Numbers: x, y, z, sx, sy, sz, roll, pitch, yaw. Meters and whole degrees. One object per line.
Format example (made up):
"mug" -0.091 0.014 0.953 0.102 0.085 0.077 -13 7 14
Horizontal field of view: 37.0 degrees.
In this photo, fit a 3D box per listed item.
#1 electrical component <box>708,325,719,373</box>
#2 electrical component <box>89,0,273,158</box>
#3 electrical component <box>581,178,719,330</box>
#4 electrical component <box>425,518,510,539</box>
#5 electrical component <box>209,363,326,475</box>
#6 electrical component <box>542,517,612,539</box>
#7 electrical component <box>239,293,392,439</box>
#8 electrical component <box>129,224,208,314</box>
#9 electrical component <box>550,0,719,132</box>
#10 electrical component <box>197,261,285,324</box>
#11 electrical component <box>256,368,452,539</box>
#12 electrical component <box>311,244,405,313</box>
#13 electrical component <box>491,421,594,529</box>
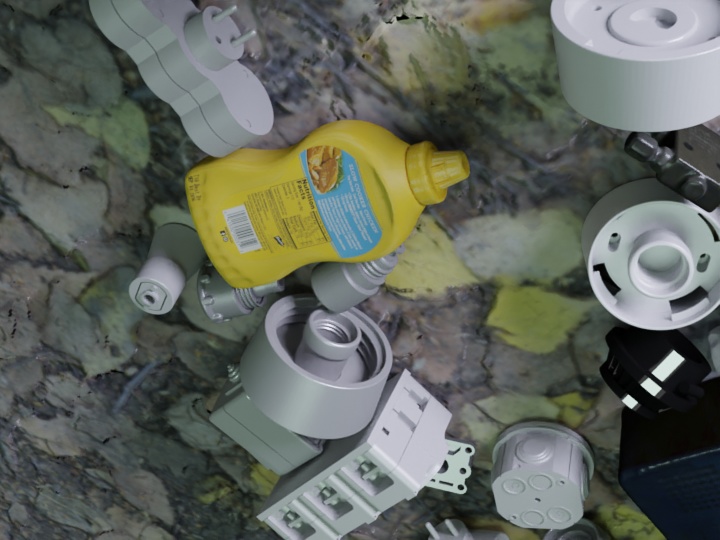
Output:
"electrical component" 0.271 0.050 0.731 0.061 0.035 0.035 -13 123 22
"electrical component" -0.099 -0.142 0.679 0.074 0.052 0.138 -24 118 30
"electrical component" 0.194 -0.011 0.702 0.099 0.064 0.099 5 115 11
"electrical component" 0.084 0.244 0.935 0.077 0.043 0.079 -17 121 28
"electrical component" -0.076 0.110 0.866 0.096 0.061 0.061 42 127 -17
"electrical component" 0.186 0.243 0.895 0.078 0.058 0.057 -16 123 28
"electrical component" -0.028 0.063 0.788 0.108 0.108 0.060 24 124 -2
"electrical component" -0.144 0.002 0.799 0.044 0.065 0.044 8 129 10
"electrical component" 0.159 -0.118 0.586 0.108 0.108 0.060 3 134 15
"electrical component" -0.088 0.013 0.805 0.062 0.048 0.048 -11 123 17
"electrical component" -0.002 0.158 0.857 0.062 0.089 0.150 43 129 -8
"electrical component" 0.000 0.000 0.769 0.078 0.040 0.040 -32 113 34
"electrical component" 0.143 0.162 0.848 0.080 0.051 0.080 8 129 11
